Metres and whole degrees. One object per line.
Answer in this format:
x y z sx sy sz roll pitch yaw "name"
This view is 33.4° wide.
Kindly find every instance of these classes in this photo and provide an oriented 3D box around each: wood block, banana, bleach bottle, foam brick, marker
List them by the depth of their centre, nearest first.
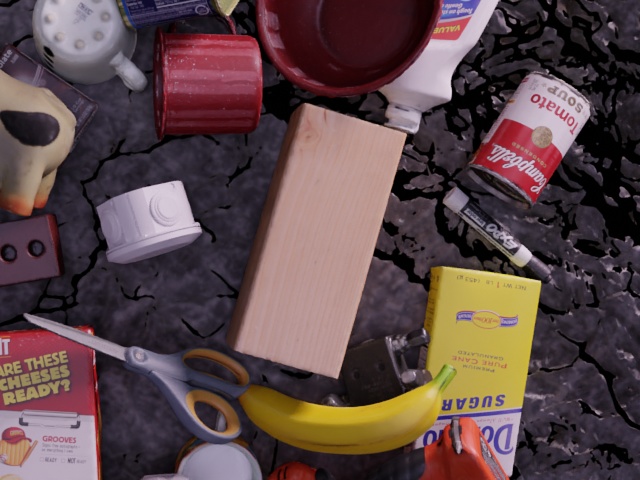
0.016 0.144 0.872 0.198 0.069 0.037 -8 129 23 "banana"
-0.253 0.011 0.877 0.078 0.051 0.053 -11 92 -8 "foam brick"
-0.006 0.001 0.893 0.090 0.090 0.206 16 88 -8 "wood block"
0.114 -0.212 0.923 0.102 0.068 0.251 17 90 -6 "bleach bottle"
0.160 -0.002 0.952 0.121 0.020 0.020 40 85 -6 "marker"

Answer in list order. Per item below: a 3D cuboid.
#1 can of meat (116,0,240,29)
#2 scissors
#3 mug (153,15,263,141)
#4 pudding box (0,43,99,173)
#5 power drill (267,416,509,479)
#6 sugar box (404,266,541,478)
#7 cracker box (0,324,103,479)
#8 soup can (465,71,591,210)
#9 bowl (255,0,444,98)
-0.110 -0.212 0.858 0.084 0.102 0.057 -7 121 16 "can of meat"
-0.137 0.112 0.845 0.201 0.016 0.096 14 45 -37 "scissors"
-0.094 -0.140 0.883 0.081 0.093 0.117 -1 75 -13 "mug"
-0.250 -0.090 0.882 0.090 0.039 0.113 34 86 -6 "pudding box"
0.070 0.239 0.887 0.188 0.057 0.184 -25 112 13 "power drill"
0.133 0.115 0.936 0.093 0.048 0.176 8 88 -6 "sugar box"
-0.260 0.181 0.868 0.164 0.072 0.214 -3 90 -10 "cracker box"
0.182 -0.087 0.931 0.068 0.068 0.102 34 85 -7 "soup can"
0.030 -0.192 0.879 0.162 0.055 0.162 -2 85 21 "bowl"
